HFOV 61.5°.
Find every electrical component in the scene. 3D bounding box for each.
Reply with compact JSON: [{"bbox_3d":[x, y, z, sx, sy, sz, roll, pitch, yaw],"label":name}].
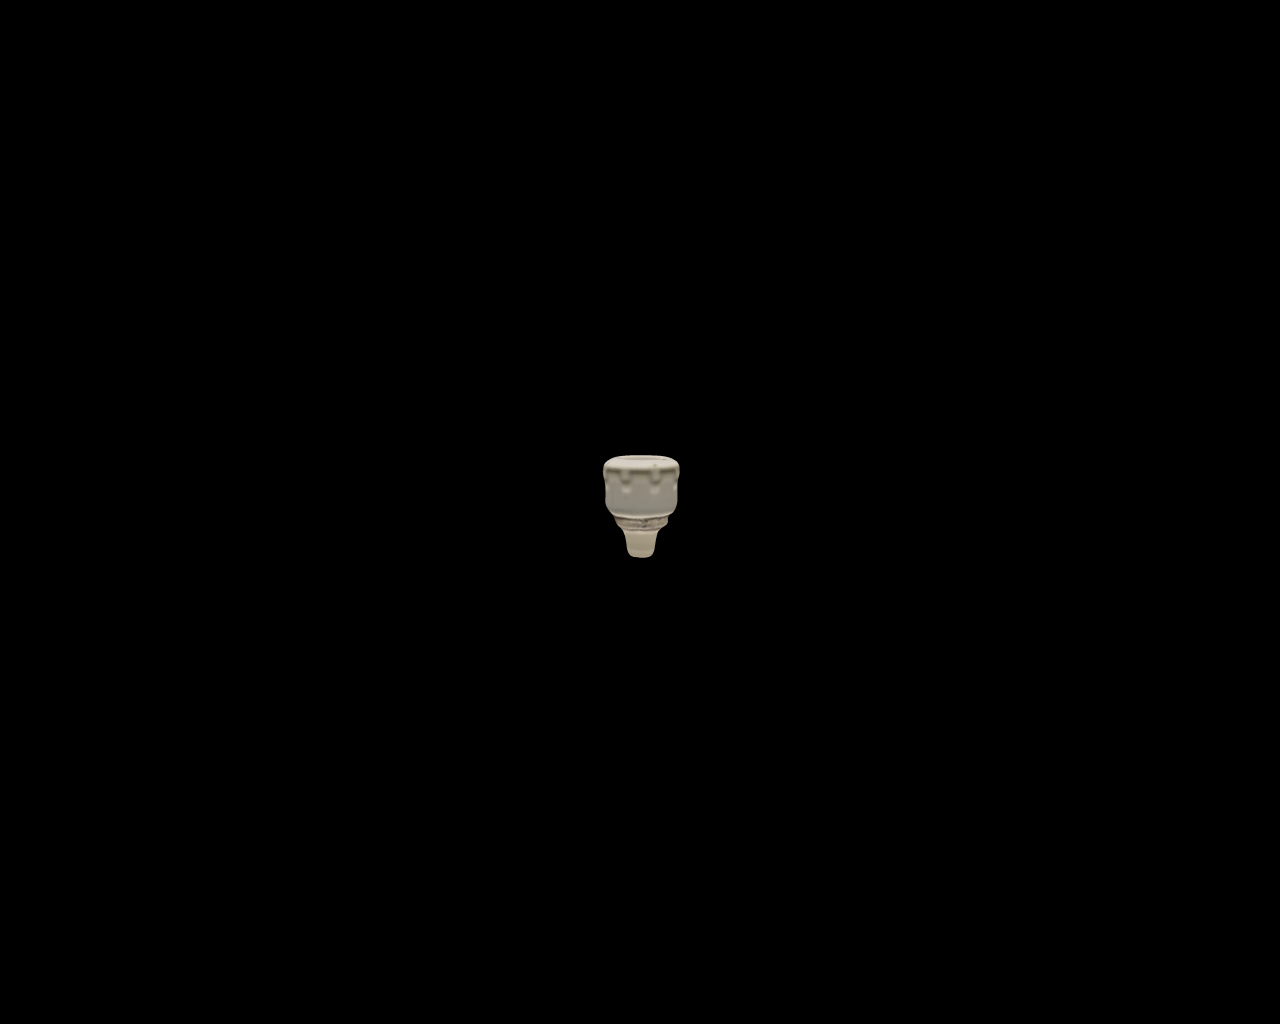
[{"bbox_3d":[0.001,-0.003,0.650,0.048,0.062,0.048,0,7,0],"label":"electrical component"}]
